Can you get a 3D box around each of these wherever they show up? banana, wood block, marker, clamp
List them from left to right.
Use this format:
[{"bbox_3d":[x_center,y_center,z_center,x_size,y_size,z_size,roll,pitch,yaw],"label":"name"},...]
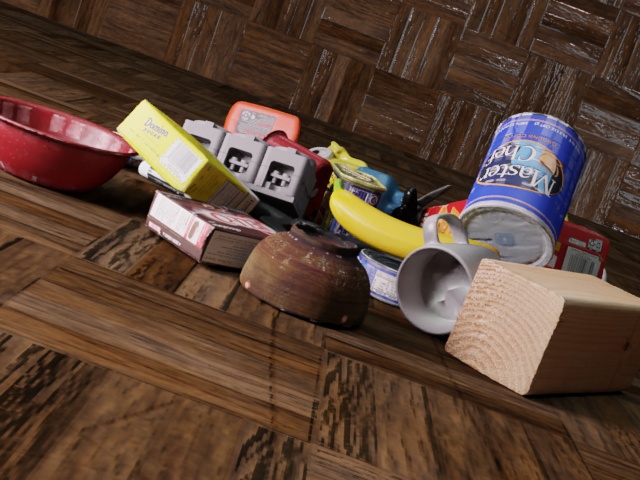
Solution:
[{"bbox_3d":[-0.156,-0.060,1.183,0.121,0.020,0.020,27,12,35],"label":"marker"},{"bbox_3d":[-0.007,0.001,1.100,0.164,0.036,0.210,18,7,0],"label":"clamp"},{"bbox_3d":[0.083,-0.010,1.085,0.198,0.037,0.069,27,52,20],"label":"banana"},{"bbox_3d":[0.217,0.081,0.967,0.090,0.091,0.205,29,13,38],"label":"wood block"}]

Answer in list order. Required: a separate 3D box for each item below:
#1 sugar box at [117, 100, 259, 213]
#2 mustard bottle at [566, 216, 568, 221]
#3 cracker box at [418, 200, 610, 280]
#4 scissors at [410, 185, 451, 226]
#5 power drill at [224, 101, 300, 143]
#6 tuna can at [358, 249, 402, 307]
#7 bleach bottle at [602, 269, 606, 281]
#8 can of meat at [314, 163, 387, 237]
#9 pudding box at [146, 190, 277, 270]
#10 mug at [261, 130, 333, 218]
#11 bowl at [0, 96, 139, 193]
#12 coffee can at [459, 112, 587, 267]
[{"bbox_3d":[-0.125,-0.073,1.056,0.093,0.048,0.176,44,4,15],"label":"sugar box"},{"bbox_3d":[0.237,-0.012,1.465,0.191,0.058,0.096,-10,2,-4],"label":"mustard bottle"},{"bbox_3d":[0.223,0.007,1.288,0.164,0.072,0.214,19,-6,-12],"label":"cracker box"},{"bbox_3d":[0.136,-0.035,1.412,0.096,0.016,0.202,30,-23,-29],"label":"scissors"},{"bbox_3d":[-0.049,-0.124,1.495,0.184,0.057,0.187,14,-12,13],"label":"power drill"},{"bbox_3d":[0.074,0.040,1.067,0.086,0.034,0.086,20,10,-4],"label":"tuna can"},{"bbox_3d":[0.334,0.038,1.526,0.102,0.068,0.250,19,8,2],"label":"bleach bottle"},{"bbox_3d":[0.032,-0.037,1.252,0.057,0.084,0.102,18,10,-10],"label":"can of meat"},{"bbox_3d":[-0.087,-0.004,0.963,0.113,0.039,0.090,10,14,-47],"label":"pudding box"},{"bbox_3d":[-0.040,-0.082,1.318,0.082,0.093,0.117,30,-9,23],"label":"mug"},{"bbox_3d":[-0.256,-0.086,1.016,0.162,0.055,0.162,20,10,-4],"label":"bowl"},{"bbox_3d":[0.213,-0.050,1.121,0.103,0.140,0.103,18,-36,13],"label":"coffee can"}]
